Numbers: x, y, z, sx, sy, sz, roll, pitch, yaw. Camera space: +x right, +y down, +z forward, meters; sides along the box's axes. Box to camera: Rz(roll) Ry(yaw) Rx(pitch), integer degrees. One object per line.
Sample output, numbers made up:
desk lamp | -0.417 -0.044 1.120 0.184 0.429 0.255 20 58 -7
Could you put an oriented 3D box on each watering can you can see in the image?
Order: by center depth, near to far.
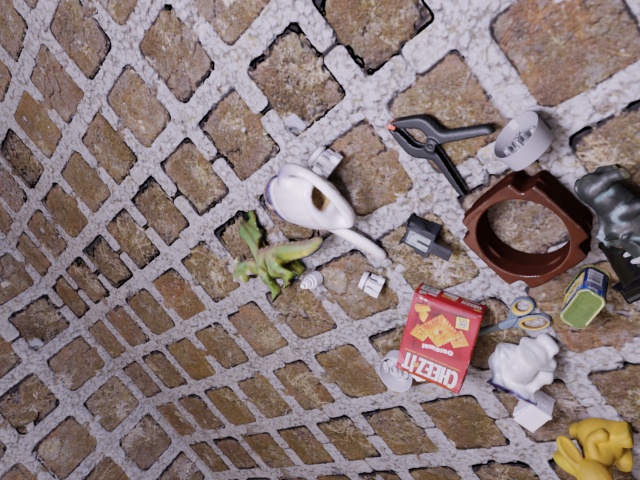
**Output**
watering can | 0.004 -0.062 1.222 0.225 0.105 0.342 10 151 48

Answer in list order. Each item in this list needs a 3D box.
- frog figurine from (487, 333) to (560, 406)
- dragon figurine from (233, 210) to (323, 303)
frog figurine | 0.465 0.274 1.168 0.138 0.122 0.159 29 97 26
dragon figurine | -0.144 0.025 1.408 0.244 0.124 0.402 47 136 10
